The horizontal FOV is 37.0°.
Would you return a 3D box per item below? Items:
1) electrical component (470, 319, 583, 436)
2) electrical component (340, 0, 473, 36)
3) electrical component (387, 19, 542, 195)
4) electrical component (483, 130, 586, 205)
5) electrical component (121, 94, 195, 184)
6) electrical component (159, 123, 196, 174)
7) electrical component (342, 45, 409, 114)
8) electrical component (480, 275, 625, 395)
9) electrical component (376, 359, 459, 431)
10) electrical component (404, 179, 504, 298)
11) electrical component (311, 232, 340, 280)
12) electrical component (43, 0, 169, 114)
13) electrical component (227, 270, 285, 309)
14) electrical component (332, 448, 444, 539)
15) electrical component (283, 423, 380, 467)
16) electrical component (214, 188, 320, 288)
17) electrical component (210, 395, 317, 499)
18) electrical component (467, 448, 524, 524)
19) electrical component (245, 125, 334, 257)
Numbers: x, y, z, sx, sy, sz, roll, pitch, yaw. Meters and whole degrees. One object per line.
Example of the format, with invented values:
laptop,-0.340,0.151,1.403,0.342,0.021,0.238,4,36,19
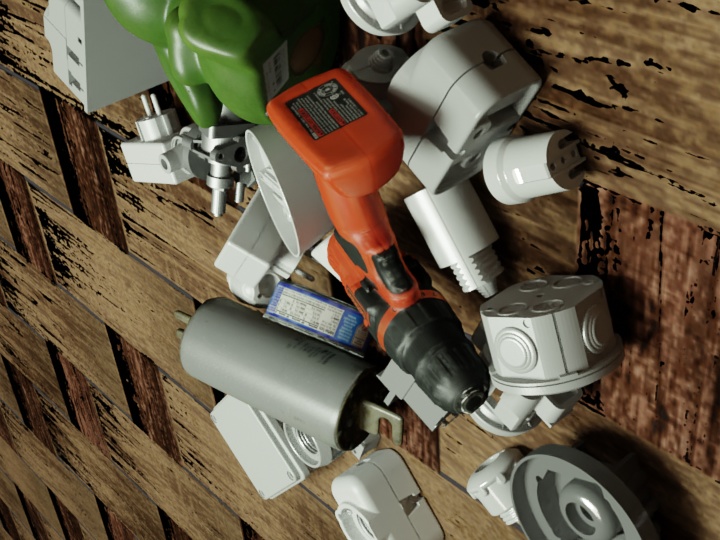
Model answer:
electrical component,0.102,0.073,0.704,0.078,0.058,0.057,48,144,20
electrical component,0.023,-0.169,0.615,0.057,0.058,0.078,-20,98,56
electrical component,0.055,-0.097,0.631,0.059,0.054,0.095,52,148,14
electrical component,0.100,-0.060,0.613,0.046,0.040,0.040,-6,110,51
electrical component,-0.176,-0.120,0.957,0.083,0.047,0.075,9,121,52
electrical component,-0.139,-0.100,0.903,0.048,0.062,0.048,36,142,35
electrical component,0.004,-0.115,0.700,0.043,0.043,0.081,52,148,13
electrical component,0.113,0.038,0.637,0.080,0.080,0.051,5,115,54
electrical component,0.053,0.081,0.797,0.063,0.042,0.081,47,148,15
electrical component,0.066,-0.020,0.691,0.043,0.043,0.081,-23,96,59
electrical component,0.000,0.000,0.808,0.065,0.044,0.044,53,149,4
electrical component,-0.180,-0.223,0.819,0.060,0.105,0.186,46,146,23
electrical component,-0.096,0.010,0.953,0.062,0.043,0.043,12,125,54
electrical component,0.020,0.212,0.937,0.095,0.059,0.054,61,149,-1
electrical component,-0.030,0.138,0.951,0.078,0.057,0.058,46,147,22
electrical component,-0.066,-0.018,0.873,0.077,0.065,0.047,31,149,-7
electrical component,-0.084,0.157,1.046,0.108,0.056,0.109,56,149,6
electrical component,0.112,0.164,0.780,0.062,0.048,0.048,51,149,2
electrical component,-0.050,-0.066,0.796,0.099,0.064,0.099,46,158,26
